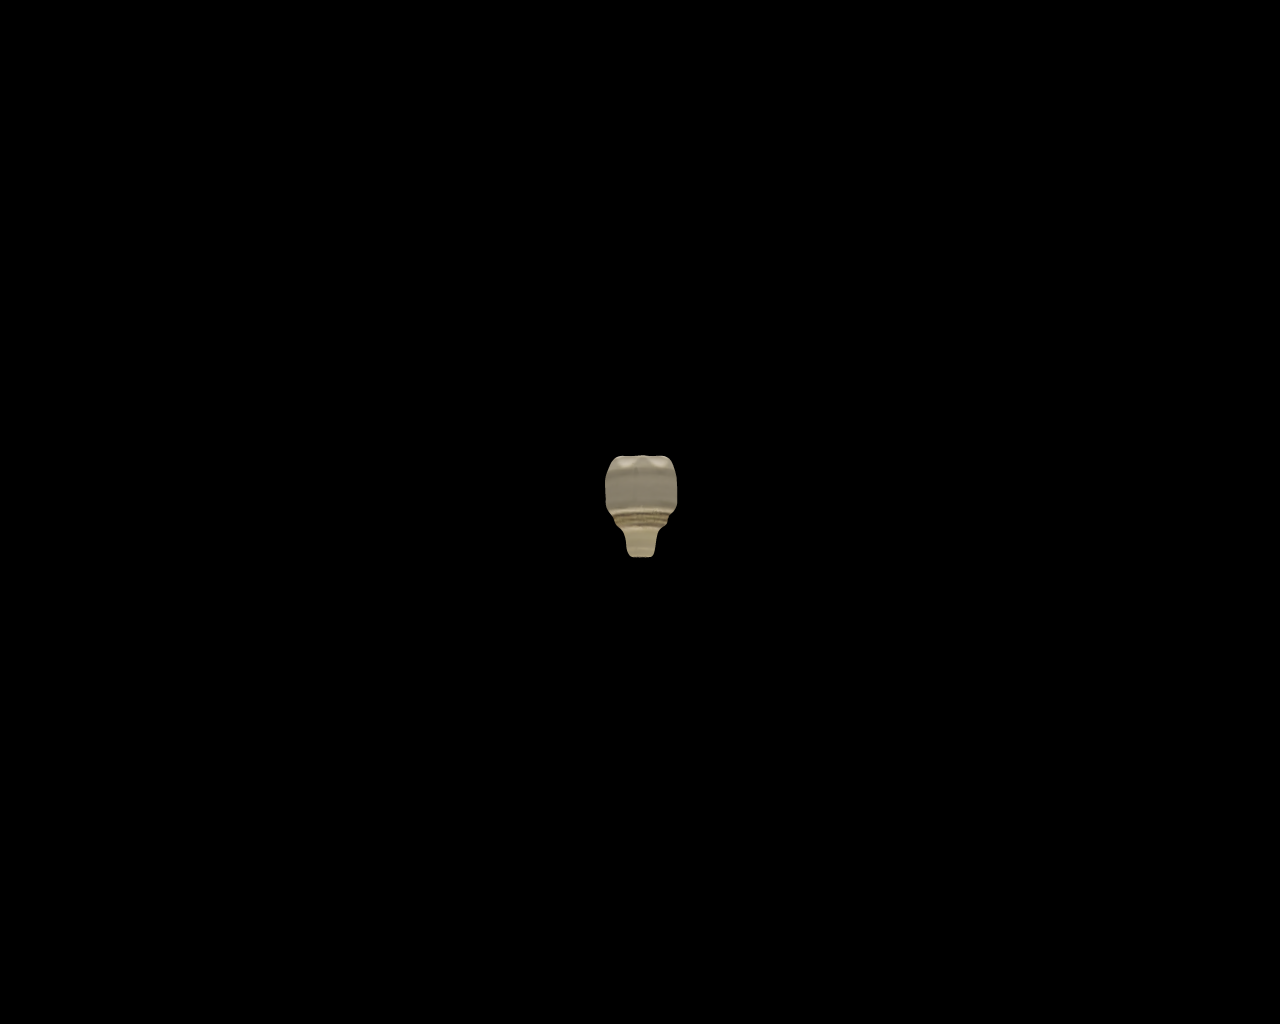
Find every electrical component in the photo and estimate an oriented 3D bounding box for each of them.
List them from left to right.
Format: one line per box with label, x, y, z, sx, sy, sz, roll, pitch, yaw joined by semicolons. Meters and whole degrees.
electrical component;0.001;-0.003;0.650;0.043;0.062;0.043;0;-6;0
